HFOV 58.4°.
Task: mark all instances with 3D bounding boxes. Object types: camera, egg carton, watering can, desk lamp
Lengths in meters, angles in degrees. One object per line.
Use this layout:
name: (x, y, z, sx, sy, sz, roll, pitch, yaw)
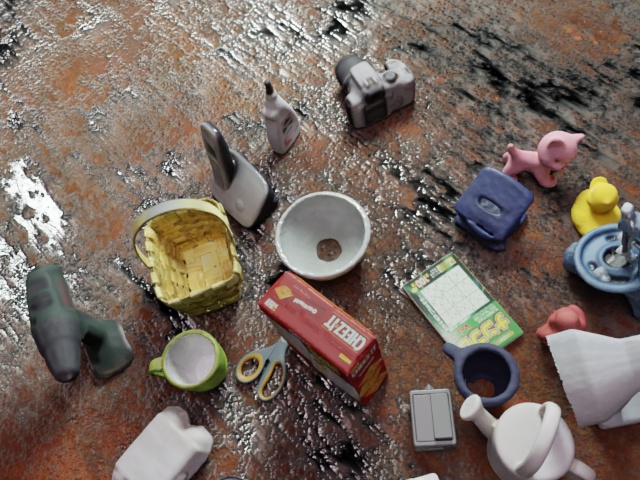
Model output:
camera: (0.098, -0.318, 1.134, 0.143, 0.101, 0.136, -28, 62, -4)
egg carton: (-0.240, 0.339, 0.880, 0.107, 0.069, 0.150, 32, 73, 23)
watering can: (0.270, 0.266, 0.752, 0.172, 0.194, 0.101, 4, 64, 13)
desk lamp: (0.399, 0.179, 0.761, 0.203, 0.214, 0.118, -13, 62, 4)

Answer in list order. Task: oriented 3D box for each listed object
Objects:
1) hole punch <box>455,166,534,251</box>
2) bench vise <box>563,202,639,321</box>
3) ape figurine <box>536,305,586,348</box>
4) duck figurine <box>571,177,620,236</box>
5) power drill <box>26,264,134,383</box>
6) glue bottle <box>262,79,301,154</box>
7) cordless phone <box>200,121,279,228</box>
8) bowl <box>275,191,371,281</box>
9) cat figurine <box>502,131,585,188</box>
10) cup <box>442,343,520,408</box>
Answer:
hole punch: (0.293, -0.053, 0.968, 0.101, 0.091, 0.108, -44, 64, -12)
bench vise: (0.471, 0.027, 0.821, 0.207, 0.220, 0.121, 16, 67, 18)
ape figurine: (0.368, 0.129, 0.861, 0.078, 0.092, 0.076, -16, 62, 2)
duck figurine: (0.461, -0.054, 0.941, 0.077, 0.086, 0.104, -1, 63, 10)
power drill: (-0.389, 0.151, 0.923, 0.075, 0.209, 0.229, -33, 62, -7)
glue bottle: (-0.081, -0.241, 1.087, 0.037, 0.173, 0.078, 21, 69, 20)
cordless phone: (-0.156, -0.120, 1.032, 0.094, 0.185, 0.147, -43, 64, -12)
bowl: (0.009, 0.004, 1.001, 0.167, 0.075, 0.167, -4, 63, 8)
cat figurine: (0.382, -0.149, 0.985, 0.127, 0.118, 0.067, 4, 64, 13)
cup: (0.231, 0.201, 0.848, 0.117, 0.095, 0.092, 34, 74, 24)
